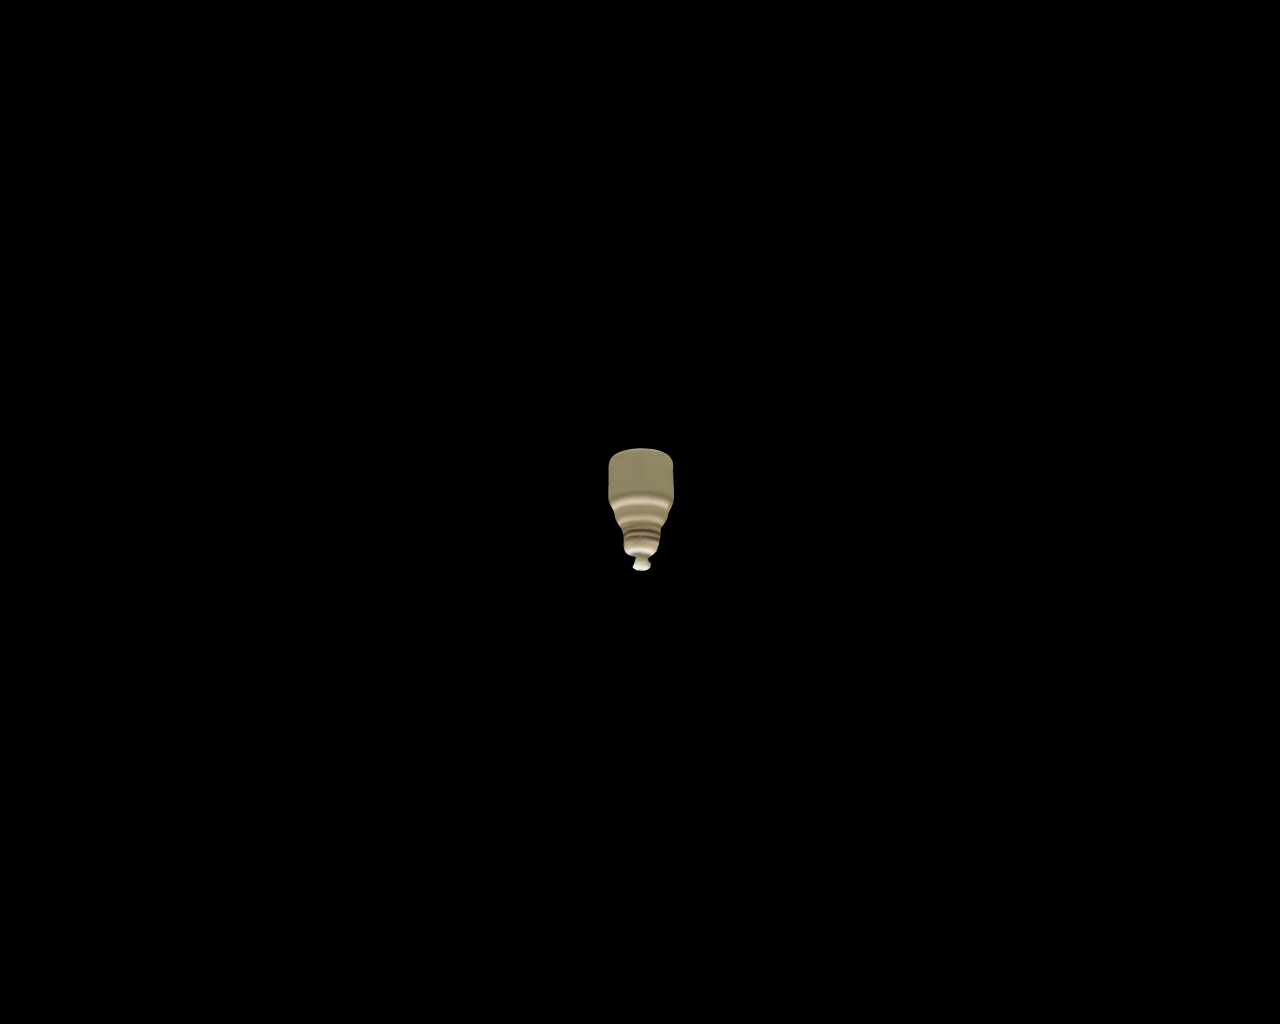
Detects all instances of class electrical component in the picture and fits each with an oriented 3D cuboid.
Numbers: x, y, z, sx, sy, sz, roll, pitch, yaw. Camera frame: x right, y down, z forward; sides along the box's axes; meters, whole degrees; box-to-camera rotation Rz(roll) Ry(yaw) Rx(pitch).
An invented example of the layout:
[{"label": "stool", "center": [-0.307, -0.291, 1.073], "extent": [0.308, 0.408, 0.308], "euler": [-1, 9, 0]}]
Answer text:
[{"label": "electrical component", "center": [0.001, -0.003, 0.650], "extent": [0.040, 0.078, 0.040], "euler": [0, -19, 0]}]
